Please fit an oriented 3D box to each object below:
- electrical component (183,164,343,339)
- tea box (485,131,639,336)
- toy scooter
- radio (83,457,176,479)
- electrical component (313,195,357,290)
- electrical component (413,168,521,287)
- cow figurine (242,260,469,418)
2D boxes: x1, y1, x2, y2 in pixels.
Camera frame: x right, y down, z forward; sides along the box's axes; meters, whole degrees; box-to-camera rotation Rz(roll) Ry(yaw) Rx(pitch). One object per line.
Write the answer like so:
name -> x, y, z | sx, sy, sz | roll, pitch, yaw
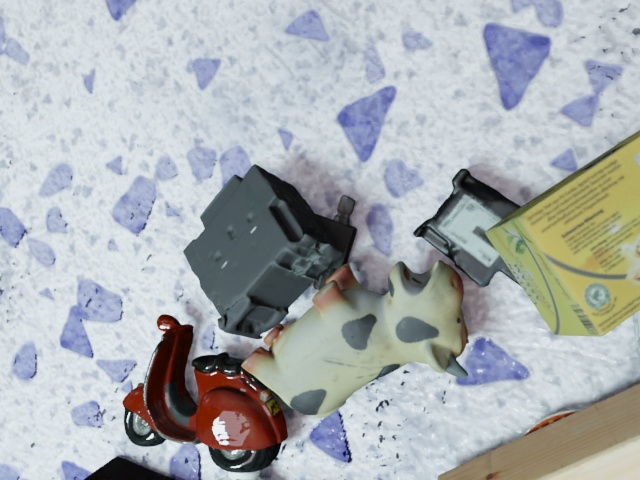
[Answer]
electrical component -> -0.060, 0.003, 0.482 | 0.115, 0.058, 0.134 | -48, 48, 12
tea box -> 0.222, -0.015, 0.388 | 0.170, 0.068, 0.098 | -31, 84, -6
toy scooter -> -0.117, 0.144, 0.527 | 0.184, 0.075, 0.135 | 3, 94, 21
radio -> -0.214, 0.359, 0.569 | 0.131, 0.073, 0.229 | 19, 98, 14
electrical component -> -0.001, -0.002, 0.508 | 0.063, 0.021, 0.094 | 21, 100, 15
electrical component -> 0.147, 0.000, 0.451 | 0.119, 0.048, 0.074 | 35, 103, 11
cow figurine -> 0.042, 0.087, 0.466 | 0.195, 0.085, 0.127 | -42, 94, 22
